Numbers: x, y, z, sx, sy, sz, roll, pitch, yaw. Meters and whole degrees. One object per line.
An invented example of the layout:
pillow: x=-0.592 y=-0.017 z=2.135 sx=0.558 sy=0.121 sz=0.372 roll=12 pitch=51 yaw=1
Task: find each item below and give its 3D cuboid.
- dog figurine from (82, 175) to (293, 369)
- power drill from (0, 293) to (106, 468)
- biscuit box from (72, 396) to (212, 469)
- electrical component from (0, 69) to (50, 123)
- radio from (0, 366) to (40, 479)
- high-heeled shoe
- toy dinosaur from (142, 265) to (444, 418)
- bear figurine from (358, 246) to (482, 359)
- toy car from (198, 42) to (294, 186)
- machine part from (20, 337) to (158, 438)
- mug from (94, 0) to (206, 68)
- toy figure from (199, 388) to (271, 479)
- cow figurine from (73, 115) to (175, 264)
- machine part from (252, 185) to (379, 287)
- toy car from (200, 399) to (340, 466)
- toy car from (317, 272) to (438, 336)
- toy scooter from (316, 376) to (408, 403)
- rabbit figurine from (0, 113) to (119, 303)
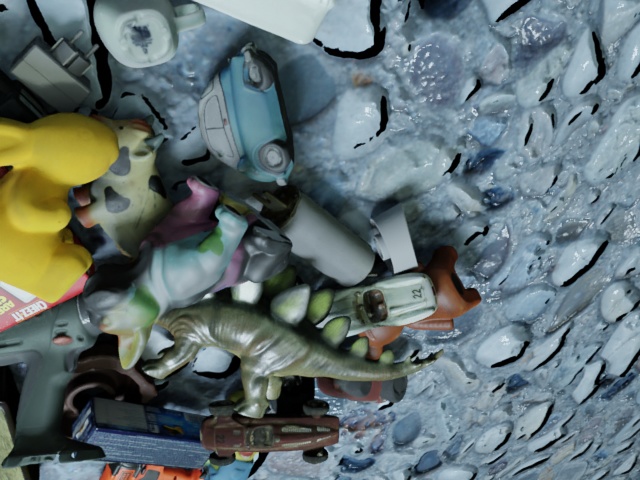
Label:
dog figurine: x=-0.155 y=0.045 z=0.615 sx=0.219 sy=0.109 sz=0.191 roll=-49 pitch=145 yaw=6
power drill: x=-0.303 y=0.160 z=0.646 sx=0.232 sy=0.207 sz=0.086 roll=-9 pitch=168 yaw=2
biscuit box: x=-0.244 y=0.280 z=0.770 sx=0.202 sy=0.059 sz=0.063 roll=27 pitch=106 yaw=-39
electrical component: x=-0.312 y=-0.127 z=0.543 sx=0.048 sy=0.075 sz=0.119 roll=-38 pitch=131 yaw=2
radio: x=-0.470 y=0.284 z=0.727 sx=0.131 sy=0.073 sz=0.229 roll=-7 pitch=122 yaw=-20
high-heeled shoe: x=-0.037 y=0.188 z=0.815 sx=0.086 sy=0.145 sz=0.248 roll=-6 pitch=124 yaw=-22
toy dinosaur: x=-0.070 y=0.135 z=0.738 sx=0.471 sy=0.105 sz=0.198 roll=20 pitch=99 yaw=-8
bear figurine: x=0.147 y=0.108 z=0.882 sx=0.196 sy=0.120 sz=0.132 roll=-33 pitch=176 yaw=29
toy car: x=-0.089 y=-0.138 z=0.622 sx=0.103 sy=0.109 sz=0.161 roll=-12 pitch=117 yaw=4
machine part: x=-0.325 y=0.213 z=0.759 sx=0.179 sy=0.056 sz=0.179 roll=-13 pitch=126 yaw=-18
mug: x=-0.167 y=-0.210 z=0.535 sx=0.109 sy=0.107 sz=0.080 roll=-11 pitch=125 yaw=-15
toy figure: x=-0.140 y=0.329 z=0.864 sx=0.180 sy=0.089 sz=0.082 roll=-65 pitch=155 yaw=-5
cow figurine: x=-0.216 y=-0.058 z=0.622 sx=0.127 sy=0.086 sz=0.194 roll=-30 pitch=131 yaw=-7
machine part: x=-0.002 y=-0.002 z=0.757 sx=0.079 sy=0.079 sz=0.243 roll=-48 pitch=128 yaw=9
toy car: x=-0.071 y=0.278 z=0.775 sx=0.202 sy=0.053 sz=0.089 roll=2 pitch=90 yaw=-4
toy car: x=0.077 y=0.100 z=0.814 sx=0.202 sy=0.073 sz=0.056 roll=-17 pitch=176 yaw=24
toy scooter: x=0.057 y=0.237 z=0.918 sx=0.183 sy=0.135 sz=0.075 roll=18 pitch=74 yaw=-50
rabbit figurine: x=-0.273 y=-0.053 z=0.511 sx=0.162 sy=0.122 sz=0.173 roll=39 pitch=86 yaw=-28
